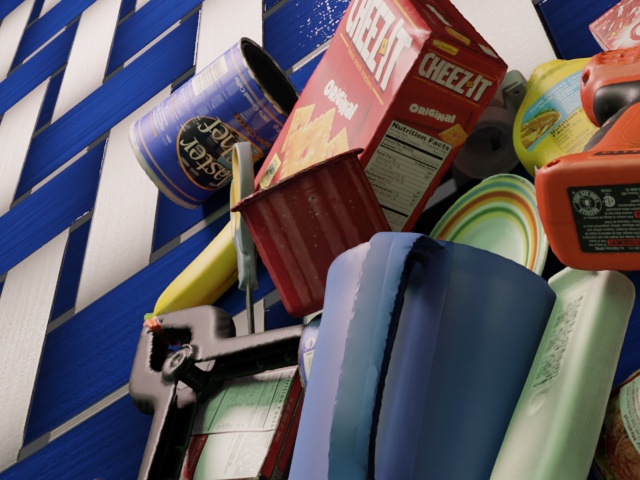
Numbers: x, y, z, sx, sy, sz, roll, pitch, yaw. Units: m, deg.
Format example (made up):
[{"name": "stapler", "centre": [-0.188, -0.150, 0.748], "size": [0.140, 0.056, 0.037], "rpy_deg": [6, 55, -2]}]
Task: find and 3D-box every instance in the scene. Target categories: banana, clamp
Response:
[{"name": "banana", "centre": [-0.082, 0.008, 0.923], "size": [0.198, 0.037, 0.070], "rpy_deg": [-46, 32, 0]}, {"name": "clamp", "centre": [-0.094, 0.104, 0.749], "size": [0.164, 0.036, 0.210], "rpy_deg": [-48, 26, -11]}]

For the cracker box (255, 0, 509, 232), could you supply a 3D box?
[{"name": "cracker box", "centre": [0.031, -0.078, 0.785], "size": [0.214, 0.072, 0.164], "rpy_deg": [-60, 25, 23]}]

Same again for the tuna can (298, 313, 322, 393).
[{"name": "tuna can", "centre": [0.026, 0.080, 0.662], "size": [0.034, 0.086, 0.086], "rpy_deg": [-24, 37, 35]}]

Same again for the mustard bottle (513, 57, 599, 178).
[{"name": "mustard bottle", "centre": [0.175, -0.067, 0.680], "size": [0.096, 0.058, 0.192], "rpy_deg": [-36, 33, 12]}]

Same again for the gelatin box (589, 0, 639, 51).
[{"name": "gelatin box", "centre": [0.238, -0.151, 0.729], "size": [0.089, 0.030, 0.073], "rpy_deg": [-37, 32, 15]}]

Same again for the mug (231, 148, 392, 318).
[{"name": "mug", "centre": [-0.004, 0.001, 0.684], "size": [0.093, 0.081, 0.117], "rpy_deg": [-24, -1, -37]}]

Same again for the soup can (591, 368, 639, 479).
[{"name": "soup can", "centre": [0.176, 0.075, 0.477], "size": [0.102, 0.068, 0.068], "rpy_deg": [-49, 25, 36]}]

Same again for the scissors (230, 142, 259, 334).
[{"name": "scissors", "centre": [-0.059, 0.024, 0.845], "size": [0.096, 0.016, 0.202], "rpy_deg": [141, 128, -78]}]

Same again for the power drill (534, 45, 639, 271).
[{"name": "power drill", "centre": [0.198, -0.054, 0.519], "size": [0.185, 0.057, 0.187], "rpy_deg": [-4, 26, 36]}]

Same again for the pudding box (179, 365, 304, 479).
[{"name": "pudding box", "centre": [-0.056, 0.138, 0.740], "size": [0.114, 0.039, 0.090], "rpy_deg": [-13, 42, 40]}]

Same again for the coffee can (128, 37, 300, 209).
[{"name": "coffee can", "centre": [-0.095, -0.109, 1.011], "size": [0.140, 0.102, 0.103], "rpy_deg": [-35, 33, 17]}]

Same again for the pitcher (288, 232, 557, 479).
[{"name": "pitcher", "centre": [0.040, 0.124, 0.529], "size": [0.145, 0.149, 0.242], "rpy_deg": [-37, 33, 55]}]
